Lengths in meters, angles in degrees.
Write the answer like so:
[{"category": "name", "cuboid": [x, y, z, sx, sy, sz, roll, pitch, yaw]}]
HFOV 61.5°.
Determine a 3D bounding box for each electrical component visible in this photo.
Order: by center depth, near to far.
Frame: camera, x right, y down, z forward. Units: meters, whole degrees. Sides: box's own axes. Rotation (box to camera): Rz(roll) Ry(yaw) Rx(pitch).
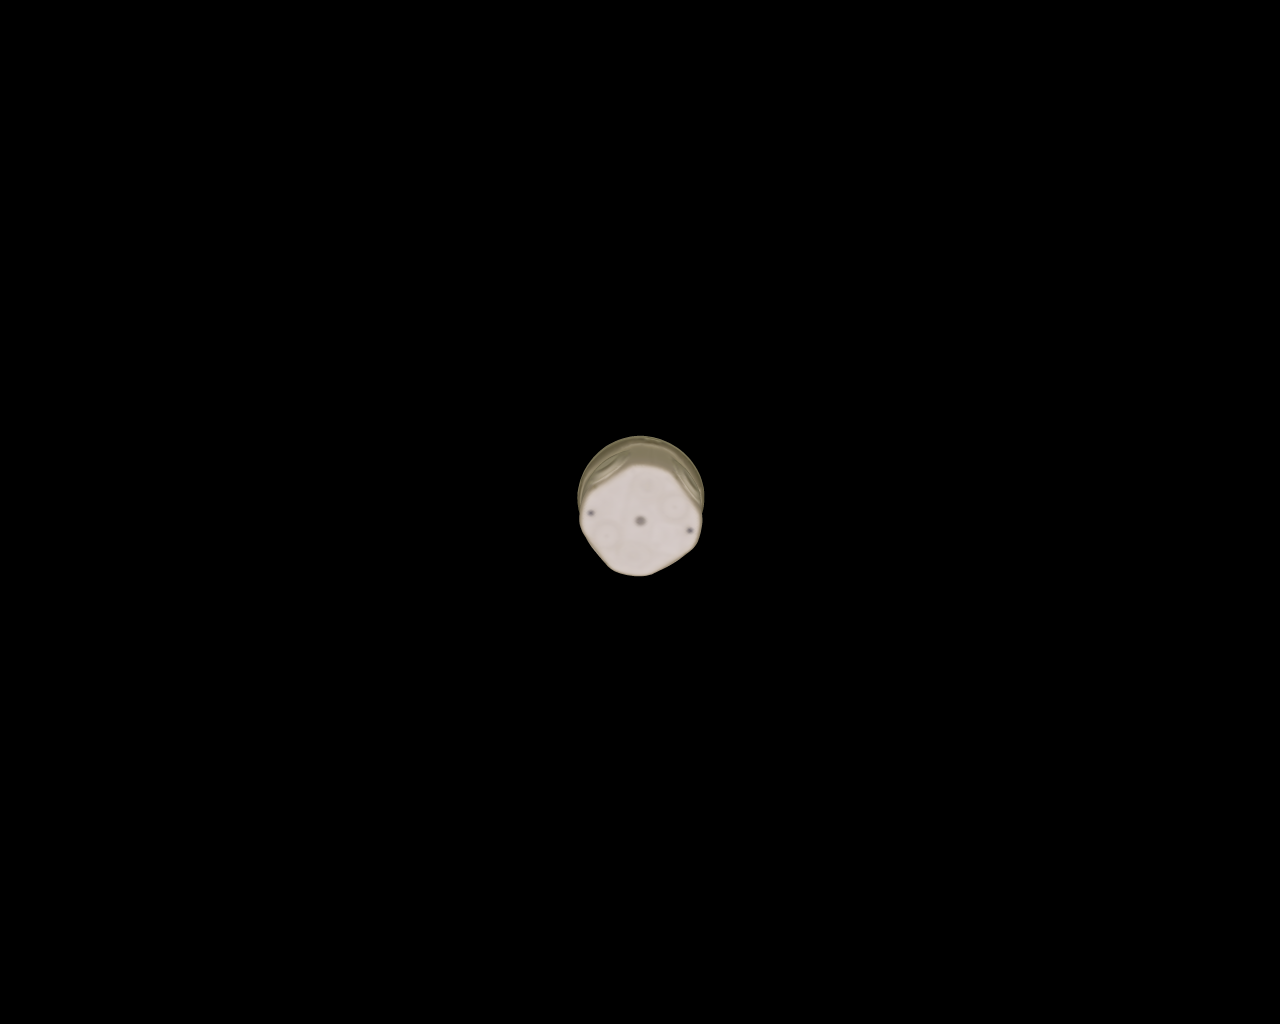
[{"category": "electrical component", "cuboid": [0.001, -0.003, 0.650, 0.080, 0.080, 0.051, 0, 20, 0]}]
